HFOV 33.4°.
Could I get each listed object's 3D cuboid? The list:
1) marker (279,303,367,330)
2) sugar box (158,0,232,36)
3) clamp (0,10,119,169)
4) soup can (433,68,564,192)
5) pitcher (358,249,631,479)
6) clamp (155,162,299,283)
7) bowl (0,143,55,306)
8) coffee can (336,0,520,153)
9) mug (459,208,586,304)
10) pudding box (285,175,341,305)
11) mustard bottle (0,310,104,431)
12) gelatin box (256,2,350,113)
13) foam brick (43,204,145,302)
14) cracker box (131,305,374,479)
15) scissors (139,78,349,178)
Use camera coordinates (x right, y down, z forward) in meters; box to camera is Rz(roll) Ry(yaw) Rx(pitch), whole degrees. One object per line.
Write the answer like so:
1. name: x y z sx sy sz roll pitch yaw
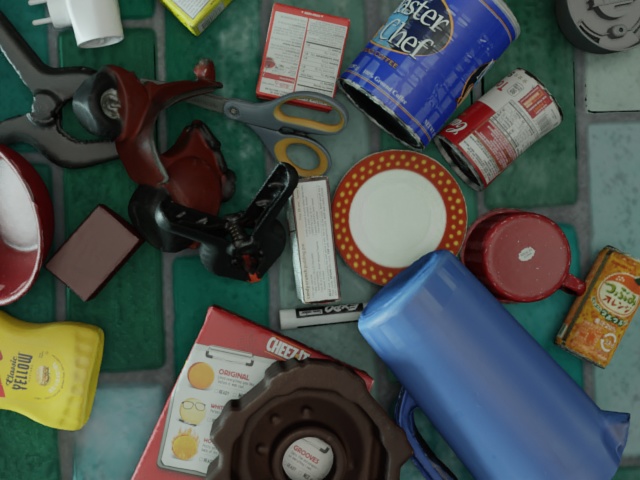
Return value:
1. marker: 0.022 0.070 1.006 0.121 0.020 0.020 -5 91 -3
2. sugar box: -0.148 -0.283 0.983 0.176 0.048 0.093 43 88 1
3. clamp: -0.260 -0.114 0.981 0.210 0.036 0.164 25 99 -6
4. soup can: 0.165 -0.102 0.988 0.102 0.068 0.068 -40 92 -2
5. pitcher: 0.140 0.136 0.955 0.149 0.145 0.243 -43 94 -19
6. clamp: -0.080 -0.005 0.925 0.120 0.171 0.039 -9 61 -9
7. bowl: -0.290 -0.025 0.951 0.162 0.055 0.162 10 111 27
8. coffee can: 0.098 -0.165 0.966 0.103 0.103 0.140 40 88 -3
9. mug: 0.192 0.021 0.983 0.117 0.081 0.093 30 89 -3
10. pudding box: -0.006 0.001 0.968 0.039 0.090 0.113 -8 90 -5
11. mustard bottle: -0.299 0.110 0.971 0.191 0.058 0.096 11 93 -2
12. gelatin box: -0.016 -0.169 0.997 0.073 0.030 0.089 12 93 -3
13. foam brick: -0.205 0.011 0.978 0.051 0.053 0.078 42 88 -3
14. cracker box: -0.070 0.188 0.977 0.164 0.072 0.214 25 88 -4
15. scissors: -0.070 -0.104 0.997 0.202 0.016 0.096 4 121 16
